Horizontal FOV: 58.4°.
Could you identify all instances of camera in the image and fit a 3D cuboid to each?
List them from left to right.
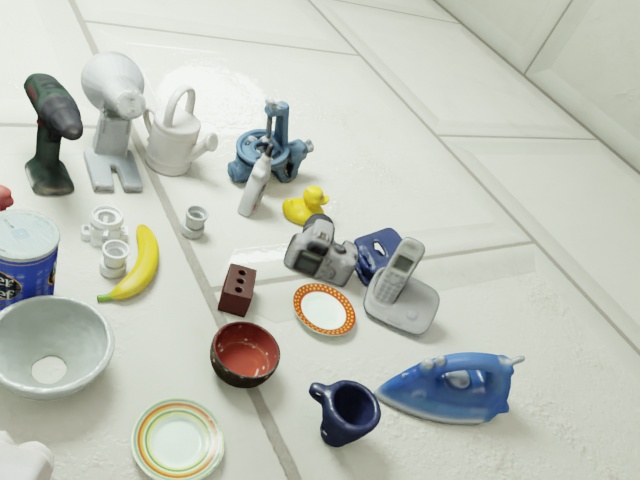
[{"bbox_3d":[0.011,0.004,1.193,0.143,0.100,0.137,21,38,-7],"label":"camera"}]

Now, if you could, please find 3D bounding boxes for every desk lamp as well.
[{"bbox_3d":[-0.402,-0.240,1.141,0.118,0.213,0.202,-4,47,-33],"label":"desk lamp"}]

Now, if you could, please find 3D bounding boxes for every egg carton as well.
[{"bbox_3d":[-0.381,0.295,0.656,0.107,0.069,0.150,21,38,-8],"label":"egg carton"}]

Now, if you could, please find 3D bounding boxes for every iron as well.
[{"bbox_3d":[0.236,0.244,1.016,0.259,0.141,0.118,7,42,-23],"label":"iron"}]

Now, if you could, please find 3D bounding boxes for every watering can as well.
[{"bbox_3d":[-0.297,-0.238,1.215,0.173,0.194,0.101,18,39,-11],"label":"watering can"}]

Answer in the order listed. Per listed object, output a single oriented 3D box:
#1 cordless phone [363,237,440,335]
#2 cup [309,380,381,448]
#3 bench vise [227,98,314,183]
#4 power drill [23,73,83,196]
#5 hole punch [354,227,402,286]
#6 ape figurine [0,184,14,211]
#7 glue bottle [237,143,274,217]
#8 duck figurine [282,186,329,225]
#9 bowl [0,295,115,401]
[{"bbox_3d":[0.180,0.088,1.126,0.147,0.185,0.094,23,38,-4],"label":"cordless phone"},{"bbox_3d":[0.025,0.275,0.895,0.117,0.095,0.092,28,38,2],"label":"cup"},{"bbox_3d":[-0.101,-0.234,1.304,0.121,0.219,0.208,40,40,16],"label":"bench vise"},{"bbox_3d":[-0.482,-0.187,1.038,0.076,0.208,0.229,-10,51,-38],"label":"power drill"},{"bbox_3d":[0.127,0.034,1.235,0.101,0.091,0.108,-2,46,-31],"label":"hole punch"},{"bbox_3d":[-0.532,-0.052,0.949,0.076,0.092,0.077,-7,49,-36],"label":"ape figurine"},{"bbox_3d":[-0.128,-0.133,1.210,0.037,0.173,0.078,25,38,-1],"label":"glue bottle"},{"bbox_3d":[-0.028,-0.085,1.285,0.105,0.086,0.077,6,42,-24],"label":"duck figurine"},{"bbox_3d":[-0.380,0.162,0.805,0.168,0.074,0.167,16,39,-13],"label":"bowl"}]
